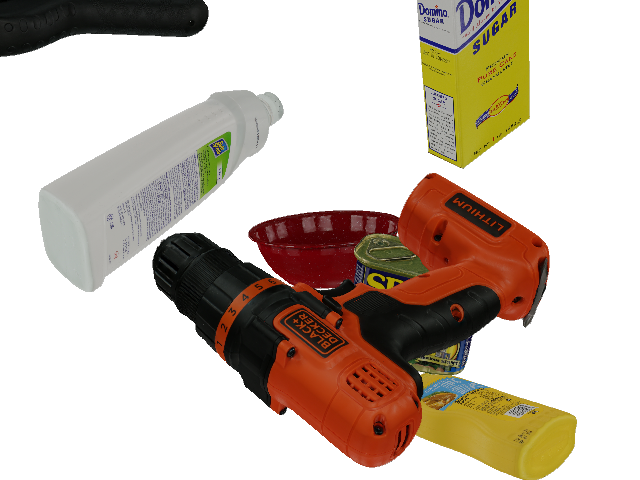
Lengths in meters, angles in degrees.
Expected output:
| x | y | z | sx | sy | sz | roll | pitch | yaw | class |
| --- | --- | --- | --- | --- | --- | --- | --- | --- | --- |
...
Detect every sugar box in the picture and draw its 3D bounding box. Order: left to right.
| x | y | z | sx | sy | sz | roll | pitch | yaw | class |
| --- | --- | --- | --- | --- | --- | --- | --- | --- | --- |
| 0.125 | -0.155 | 0.854 | 0.093 | 0.176 | 0.048 | -37 | 50 | -27 | sugar box |

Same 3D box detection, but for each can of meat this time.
| x | y | z | sx | sy | sz | roll | pitch | yaw | class |
| --- | --- | --- | --- | --- | --- | --- | --- | --- | --- |
| 0.072 | 0.051 | 0.826 | 0.102 | 0.084 | 0.057 | 14 | 25 | 14 | can of meat |

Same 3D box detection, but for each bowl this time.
| x | y | z | sx | sy | sz | roll | pitch | yaw | class |
| --- | --- | --- | --- | --- | --- | --- | --- | --- | --- |
| 0.008 | 0.011 | 1.103 | 0.162 | 0.055 | 0.162 | -4 | 13 | 1 | bowl |

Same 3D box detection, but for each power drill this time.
| x | y | z | sx | sy | sz | roll | pitch | yaw | class |
| --- | --- | --- | --- | --- | --- | --- | --- | --- | --- |
| 0.023 | 0.027 | 0.602 | 0.187 | 0.057 | 0.185 | -29 | 53 | -35 | power drill |

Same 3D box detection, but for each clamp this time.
| x | y | z | sx | sy | sz | roll | pitch | yaw | class |
| --- | --- | --- | --- | --- | --- | --- | --- | --- | --- |
| -0.166 | -0.144 | 0.631 | 0.171 | 0.039 | 0.120 | -11 | 31 | -29 | clamp |

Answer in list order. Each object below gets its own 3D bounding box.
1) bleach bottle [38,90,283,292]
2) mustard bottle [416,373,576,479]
| x | y | z | sx | sy | sz | roll | pitch | yaw | class |
| --- | --- | --- | --- | --- | --- | --- | --- | --- | --- |
| -0.130 | -0.061 | 0.953 | 0.068 | 0.103 | 0.250 | 36 | 53 | 25 | bleach bottle |
| 0.138 | 0.167 | 1.017 | 0.192 | 0.058 | 0.096 | 15 | 22 | 41 | mustard bottle |
